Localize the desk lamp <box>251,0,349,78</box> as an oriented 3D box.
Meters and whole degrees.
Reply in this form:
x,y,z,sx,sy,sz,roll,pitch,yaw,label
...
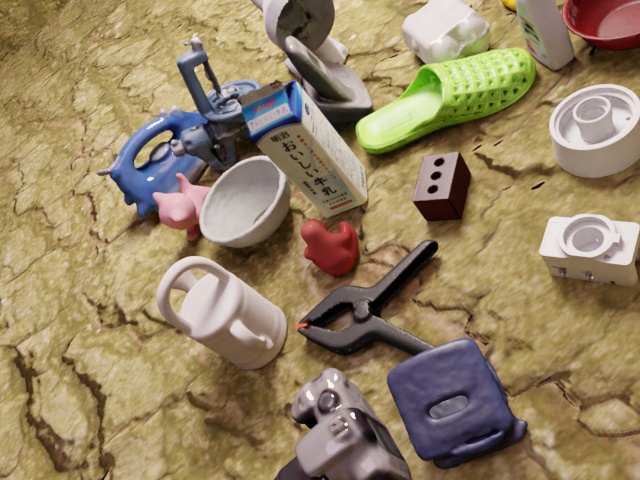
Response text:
x,y,z,sx,sy,sz,roll,pitch,yaw,label
-0.043,-0.379,1.020,0.118,0.214,0.202,-44,44,1,desk lamp

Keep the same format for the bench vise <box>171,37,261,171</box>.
x,y,z,sx,sy,sz,roll,pitch,yaw,label
-0.193,-0.234,1.019,0.207,0.220,0.121,-51,44,-6,bench vise

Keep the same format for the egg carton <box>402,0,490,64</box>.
x,y,z,sx,sy,sz,roll,pitch,yaw,label
0.197,-0.328,0.912,0.107,0.070,0.150,-37,44,8,egg carton

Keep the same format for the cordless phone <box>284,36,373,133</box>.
x,y,z,sx,sy,sz,roll,pitch,yaw,label
0.000,-0.278,0.935,0.094,0.186,0.147,-33,45,13,cordless phone

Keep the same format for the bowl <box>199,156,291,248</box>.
x,y,z,sx,sy,sz,roll,pitch,yaw,label
-0.108,-0.050,0.926,0.167,0.075,0.167,-19,50,24,bowl

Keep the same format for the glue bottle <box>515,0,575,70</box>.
x,y,z,sx,sy,sz,roll,pitch,yaw,label
0.285,-0.307,0.756,0.037,0.174,0.078,-37,44,8,glue bottle

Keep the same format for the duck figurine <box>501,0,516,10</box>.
x,y,z,sx,sy,sz,roll,pitch,yaw,label
0.307,-0.415,0.883,0.077,0.086,0.104,-21,49,23,duck figurine

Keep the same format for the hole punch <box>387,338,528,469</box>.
x,y,z,sx,sy,sz,roll,pitch,yaw,label
0.135,0.165,0.577,0.108,0.091,0.101,-29,46,16,hole punch

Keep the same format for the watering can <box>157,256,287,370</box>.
x,y,z,sx,sy,sz,roll,pitch,yaw,label
-0.142,0.091,0.761,0.172,0.195,0.101,3,61,37,watering can

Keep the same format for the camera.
x,y,z,sx,sy,sz,roll,pitch,yaw,label
0.002,0.231,0.619,0.137,0.101,0.142,-41,44,4,camera

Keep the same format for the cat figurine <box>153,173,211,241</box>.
x,y,z,sx,sy,sz,roll,pitch,yaw,label
-0.237,-0.061,0.997,0.067,0.118,0.127,-20,49,23,cat figurine

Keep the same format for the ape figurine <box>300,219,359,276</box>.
x,y,z,sx,sy,sz,roll,pitch,yaw,label
0.007,0.003,0.790,0.077,0.092,0.076,-22,48,22,ape figurine

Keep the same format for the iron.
x,y,z,sx,sy,sz,roll,pitch,yaw,label
-0.306,-0.176,1.115,0.258,0.142,0.118,-52,44,-7,iron
